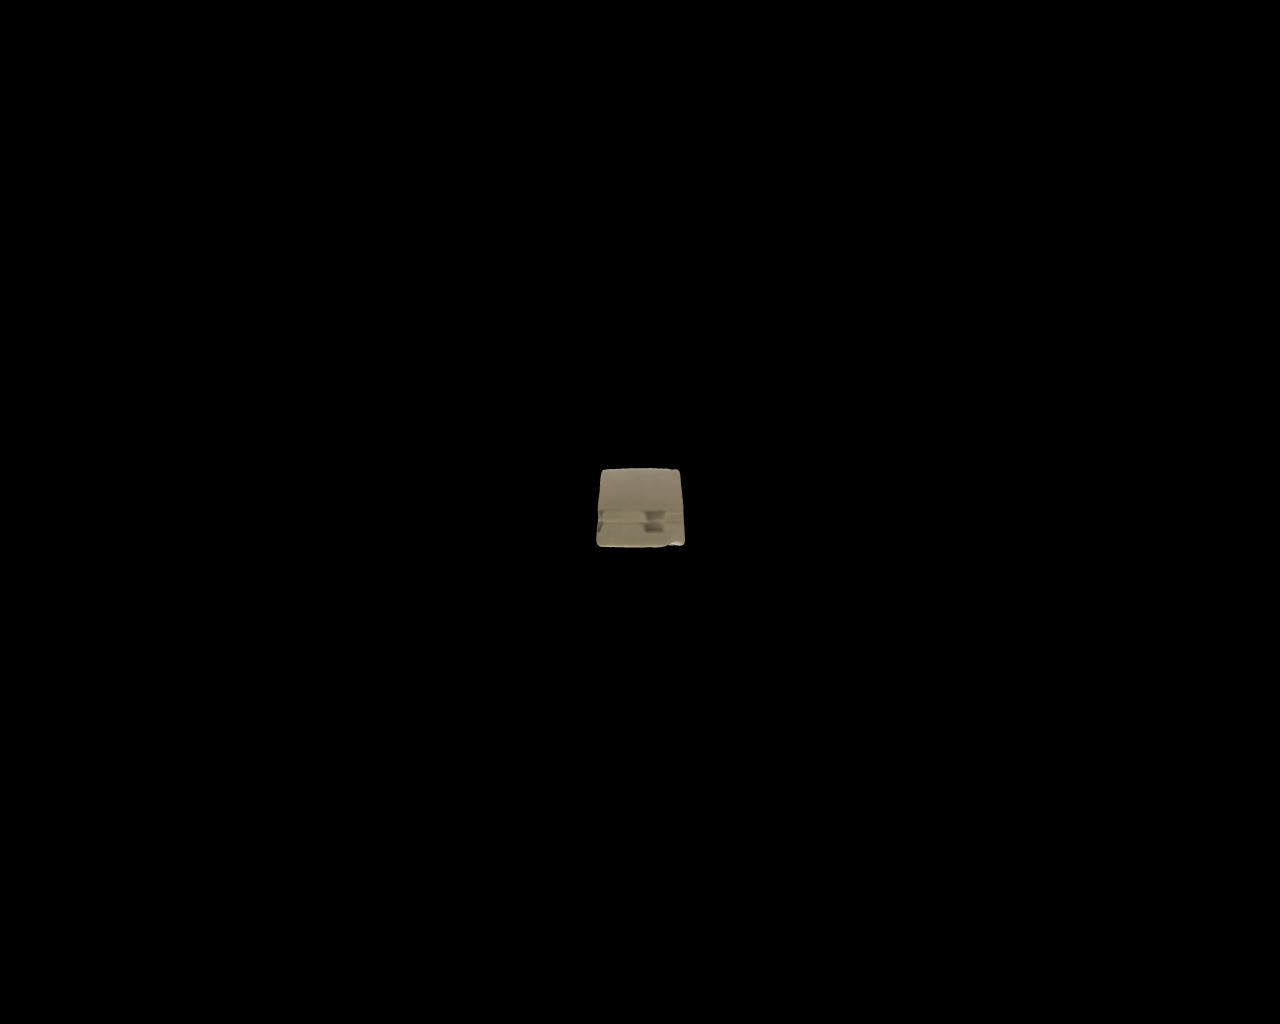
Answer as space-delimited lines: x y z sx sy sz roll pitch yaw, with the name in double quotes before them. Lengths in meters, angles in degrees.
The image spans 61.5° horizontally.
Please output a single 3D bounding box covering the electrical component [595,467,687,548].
"electrical component" 0.001 -0.003 0.650 0.055 0.047 0.055 0 0 0
